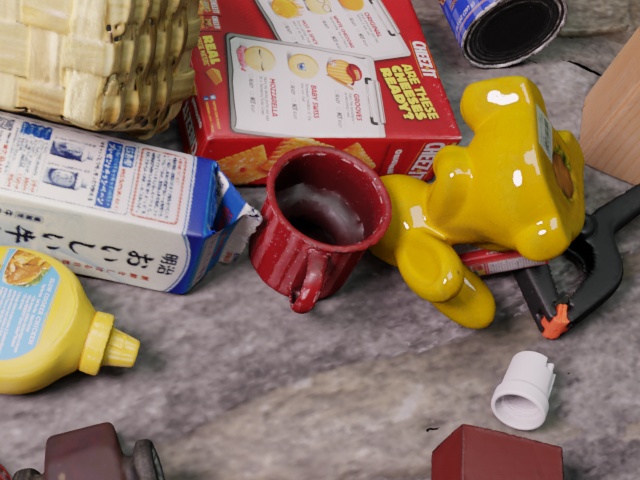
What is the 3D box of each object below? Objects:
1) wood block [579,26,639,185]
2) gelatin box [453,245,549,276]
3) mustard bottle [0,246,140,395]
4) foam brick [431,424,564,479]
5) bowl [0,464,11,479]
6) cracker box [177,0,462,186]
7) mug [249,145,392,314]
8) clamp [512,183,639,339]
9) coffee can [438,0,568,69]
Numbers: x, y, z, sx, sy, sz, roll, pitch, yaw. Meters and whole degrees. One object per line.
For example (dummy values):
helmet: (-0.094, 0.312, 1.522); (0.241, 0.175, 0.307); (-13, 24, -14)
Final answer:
wood block: (0.313, -0.144, 0.917); (0.090, 0.206, 0.090); (22, 52, -5)
gelatin box: (0.140, -0.017, 0.857); (0.073, 0.030, 0.089); (-11, 55, 9)
mustard bottle: (-0.210, 0.047, 0.681); (0.191, 0.058, 0.096); (17, 53, -9)
foam brick: (0.121, 0.165, 0.726); (0.078, 0.053, 0.051); (15, 53, -10)
bowl: (-0.242, 0.163, 0.591); (0.162, 0.055, 0.162); (10, 53, -14)
cracker box: (-0.012, -0.127, 0.870); (0.213, 0.072, 0.164); (-2, 59, -23)
mug: (-0.005, 0.001, 0.775); (0.093, 0.082, 0.117); (12, 53, -12)
clamp: (0.219, -0.008, 0.891); (0.164, 0.036, 0.210); (12, 54, -2)
coffee can: (0.156, -0.246, 0.995); (0.102, 0.103, 0.140); (-6, 59, -24)
